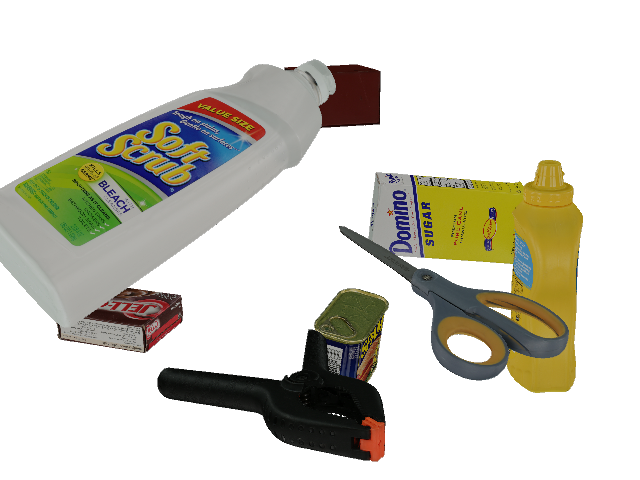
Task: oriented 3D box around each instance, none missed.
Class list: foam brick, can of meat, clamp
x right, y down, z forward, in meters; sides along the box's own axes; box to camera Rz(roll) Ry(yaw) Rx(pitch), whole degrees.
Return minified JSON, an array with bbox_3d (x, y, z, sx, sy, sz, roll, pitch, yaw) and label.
[{"bbox_3d":[0.011,-0.134,0.994,0.078,0.051,0.053,-6,18,-23],"label":"foam brick"},{"bbox_3d":[0.030,0.113,1.130,0.057,0.084,0.102,15,29,17],"label":"can of meat"},{"bbox_3d":[-0.010,0.122,0.865,0.164,0.036,0.210,-17,22,-39],"label":"clamp"}]

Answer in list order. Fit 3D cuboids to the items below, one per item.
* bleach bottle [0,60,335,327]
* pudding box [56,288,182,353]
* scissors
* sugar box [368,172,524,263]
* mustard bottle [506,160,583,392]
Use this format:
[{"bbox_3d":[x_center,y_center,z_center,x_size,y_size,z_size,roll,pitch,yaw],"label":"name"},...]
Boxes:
[{"bbox_3d":[-0.096,-0.052,0.709,0.250,0.103,0.068,-37,-26,-23],"label":"bleach bottle"},{"bbox_3d":[-0.223,0.085,1.189,0.114,0.039,0.090,5,19,19],"label":"pudding box"},{"bbox_3d":[0.067,0.040,0.721,0.202,0.016,0.096,21,38,32],"label":"scissors"},{"bbox_3d":[0.148,-0.026,1.254,0.176,0.093,0.048,2,23,-4],"label":"sugar box"},{"bbox_3d":[0.191,0.026,0.912,0.058,0.192,0.096,-1,18,2],"label":"mustard bottle"}]
